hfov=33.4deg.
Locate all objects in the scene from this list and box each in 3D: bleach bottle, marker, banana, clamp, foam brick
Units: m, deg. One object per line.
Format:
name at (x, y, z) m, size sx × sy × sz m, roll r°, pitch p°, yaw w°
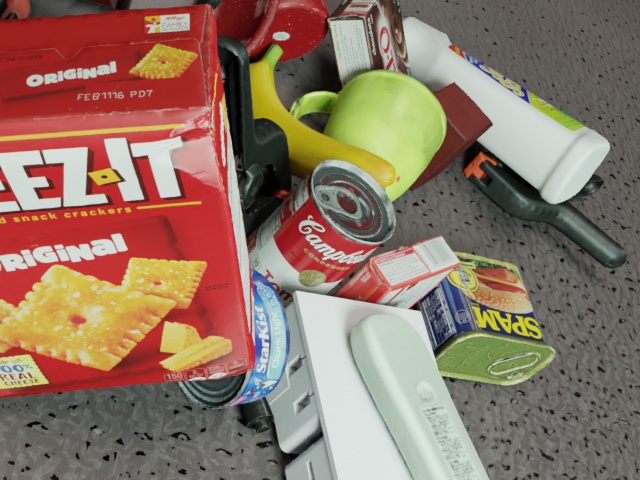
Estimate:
bleach bottle at (0.141, -0.134, 0.979) m, size 0.251 × 0.068 × 0.102 m, roll 39°, pitch 22°, yaw 17°
marker at (-0.057, 0.070, 0.699) m, size 0.020 × 0.020 × 0.121 m, roll 1°, pitch 56°, yaw -40°
banana at (-0.019, -0.088, 0.817) m, size 0.198 × 0.069 × 0.037 m, roll 52°, pitch 1°, yaw 39°
clamp at (-0.058, -0.049, 0.706) m, size 0.036 × 0.165 × 0.209 m, roll 25°, pitch 12°, yaw 14°
foam brick at (0.098, -0.090, 0.924) m, size 0.051 × 0.078 × 0.052 m, roll 51°, pitch 40°, yaw 6°
clamp at (0.216, -0.034, 1.004) m, size 0.171 × 0.039 × 0.120 m, roll 12°, pitch 38°, yaw -25°

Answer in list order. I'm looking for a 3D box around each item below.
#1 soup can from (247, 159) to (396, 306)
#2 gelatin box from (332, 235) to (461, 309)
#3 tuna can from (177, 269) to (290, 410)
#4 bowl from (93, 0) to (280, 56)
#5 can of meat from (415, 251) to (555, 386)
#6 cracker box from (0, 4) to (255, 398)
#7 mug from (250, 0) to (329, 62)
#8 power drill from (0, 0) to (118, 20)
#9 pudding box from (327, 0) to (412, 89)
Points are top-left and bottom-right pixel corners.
soup can at (-0.005, 0.001, 0.736) m, size 0.068 × 0.102 × 0.068 m, roll 23°, pitch 44°, yaw -25°
gelatin box at (0.049, 0.034, 0.777) m, size 0.089 × 0.073 × 0.030 m, roll -16°, pitch 67°, yaw -46°
tuna can at (-0.058, 0.059, 0.655) m, size 0.033 × 0.086 × 0.086 m, roll -3°, pitch 58°, yaw -44°
bowl at (-0.114, -0.197, 0.821) m, size 0.162 × 0.055 × 0.162 m, roll 1°, pitch 86°, yaw -18°
can of meat at (0.123, 0.060, 0.832) m, size 0.101 × 0.058 × 0.084 m, roll 13°, pitch 46°, yaw -33°
cracker box at (-0.120, -0.005, 0.517) m, size 0.164 × 0.214 × 0.072 m, roll -5°, pitch 53°, yaw -1°
mug at (-0.038, -0.210, 0.889) m, size 0.093 × 0.117 × 0.081 m, roll -11°, pitch 65°, yaw -10°
power drill at (-0.167, -0.101, 0.672) m, size 0.187 × 0.057 × 0.184 m, roll 31°, pitch 76°, yaw -15°
pudding box at (0.046, -0.158, 0.923) m, size 0.090 × 0.039 × 0.113 m, roll -60°, pitch 142°, yaw -50°
